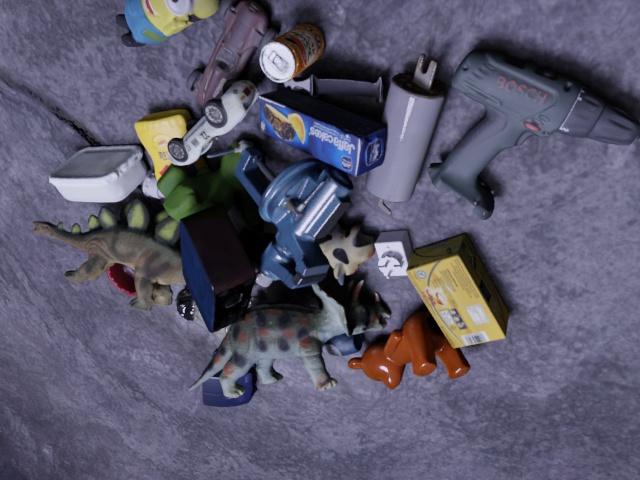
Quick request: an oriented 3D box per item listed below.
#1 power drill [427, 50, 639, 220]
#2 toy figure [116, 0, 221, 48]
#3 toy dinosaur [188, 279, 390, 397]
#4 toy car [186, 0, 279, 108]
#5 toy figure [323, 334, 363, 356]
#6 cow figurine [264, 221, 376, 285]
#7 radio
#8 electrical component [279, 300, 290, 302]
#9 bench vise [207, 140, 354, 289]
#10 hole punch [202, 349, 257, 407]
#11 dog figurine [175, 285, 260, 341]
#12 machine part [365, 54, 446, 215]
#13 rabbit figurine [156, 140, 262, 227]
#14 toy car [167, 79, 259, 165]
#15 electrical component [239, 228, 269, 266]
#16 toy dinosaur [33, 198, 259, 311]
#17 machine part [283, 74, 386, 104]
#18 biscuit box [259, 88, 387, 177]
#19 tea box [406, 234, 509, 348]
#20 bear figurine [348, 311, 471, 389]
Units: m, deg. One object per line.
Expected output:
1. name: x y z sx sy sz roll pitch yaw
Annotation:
1. power drill: 0.254 -0.125 0.704 0.232 0.086 0.207 33 134 4
2. toy figure: -0.224 -0.341 0.788 0.180 0.089 0.082 -11 118 41
3. toy dinosaur: -0.080 0.174 0.972 0.405 0.131 0.192 -9 85 13
4. toy car: -0.140 -0.269 0.815 0.089 0.053 0.202 38 129 -6
5. toy figure: 0.007 0.198 1.060 0.155 0.058 0.064 -7 101 31
6. cow figurine: -0.002 -0.003 0.909 0.195 0.085 0.127 12 120 15
7. radio: -0.169 0.055 0.869 0.131 0.073 0.229 60 158 18
8. electrical component: -0.066 0.168 1.067 0.045 0.078 0.102 11 126 -16
9. bench vise: -0.061 -0.050 0.810 0.241 0.129 0.223 49 129 22
10. hole punch: -0.210 0.328 1.237 0.116 0.092 0.142 14 123 12
11. dog figurine: -0.206 0.178 1.137 0.191 0.121 0.172 10 123 37
12. machine part: 0.117 -0.141 0.760 0.079 0.079 0.243 21 130 11
13. rabbit figurine: -0.159 -0.084 0.900 0.170 0.121 0.159 -40 124 4
14. toy car: -0.168 -0.176 0.824 0.056 0.073 0.202 43 136 -18
15. electrical component: -0.101 0.027 0.975 0.119 0.047 0.075 30 174 -6
16. toy dinosaur: -0.309 0.032 1.024 0.471 0.105 0.198 19 97 -5
17. machine part: 0.024 -0.217 0.762 0.139 0.084 0.039 8 100 11
18. biscuit box: -0.001 -0.159 0.770 0.203 0.063 0.059 30 132 34
19. tea box: 0.224 0.085 0.869 0.098 0.068 0.169 -19 111 34
20. bear figurine: 0.148 0.217 0.958 0.120 0.132 0.196 16 131 -33
